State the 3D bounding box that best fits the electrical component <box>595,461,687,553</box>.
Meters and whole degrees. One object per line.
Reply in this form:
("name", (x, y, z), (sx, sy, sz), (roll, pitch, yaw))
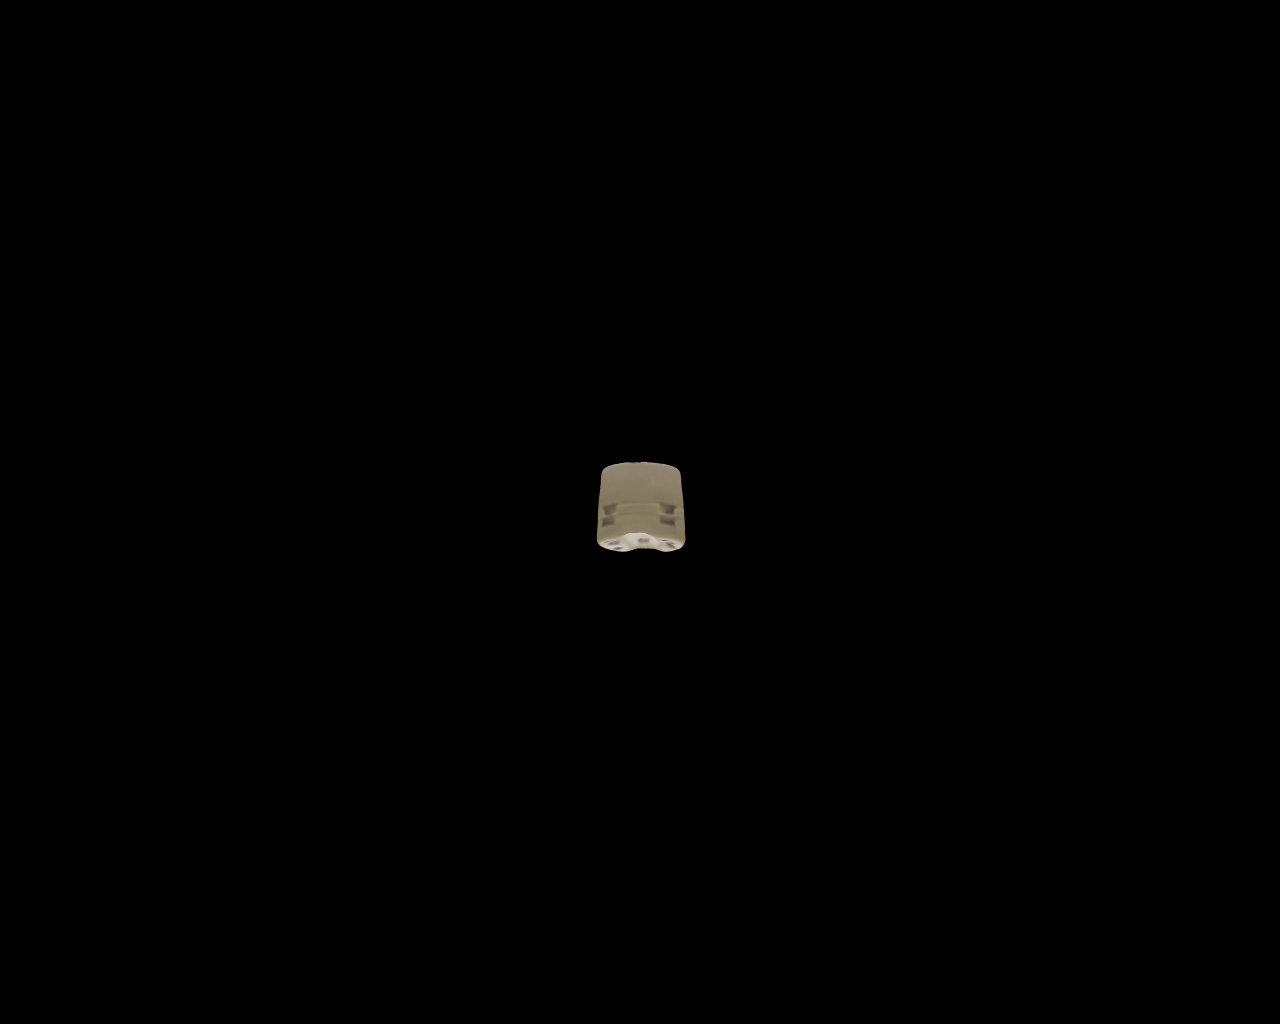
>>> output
("electrical component", (0.001, -0.003, 0.650), (0.055, 0.047, 0.055), (0, -12, 0))
